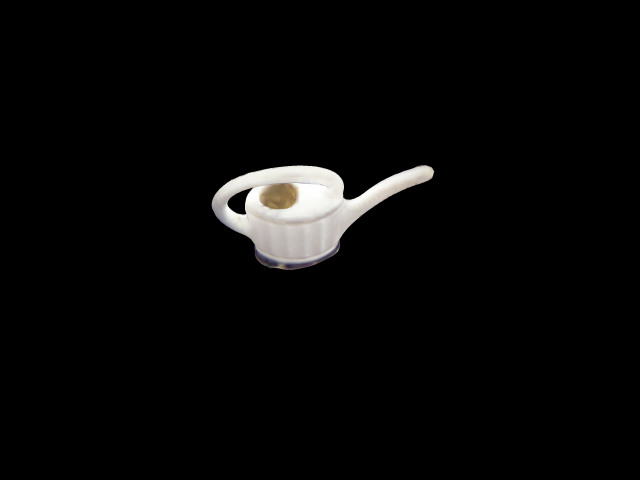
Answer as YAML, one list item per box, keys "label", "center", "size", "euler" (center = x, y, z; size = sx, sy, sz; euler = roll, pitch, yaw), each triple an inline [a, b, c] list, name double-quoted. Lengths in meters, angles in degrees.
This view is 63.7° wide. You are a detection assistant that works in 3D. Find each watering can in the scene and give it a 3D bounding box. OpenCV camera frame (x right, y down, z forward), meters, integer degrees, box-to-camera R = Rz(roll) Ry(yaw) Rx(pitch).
- label: "watering can"
  center: [0.003, -0.043, 0.850]
  size: [0.348, 0.106, 0.219]
  euler: [-3, -34, -2]
